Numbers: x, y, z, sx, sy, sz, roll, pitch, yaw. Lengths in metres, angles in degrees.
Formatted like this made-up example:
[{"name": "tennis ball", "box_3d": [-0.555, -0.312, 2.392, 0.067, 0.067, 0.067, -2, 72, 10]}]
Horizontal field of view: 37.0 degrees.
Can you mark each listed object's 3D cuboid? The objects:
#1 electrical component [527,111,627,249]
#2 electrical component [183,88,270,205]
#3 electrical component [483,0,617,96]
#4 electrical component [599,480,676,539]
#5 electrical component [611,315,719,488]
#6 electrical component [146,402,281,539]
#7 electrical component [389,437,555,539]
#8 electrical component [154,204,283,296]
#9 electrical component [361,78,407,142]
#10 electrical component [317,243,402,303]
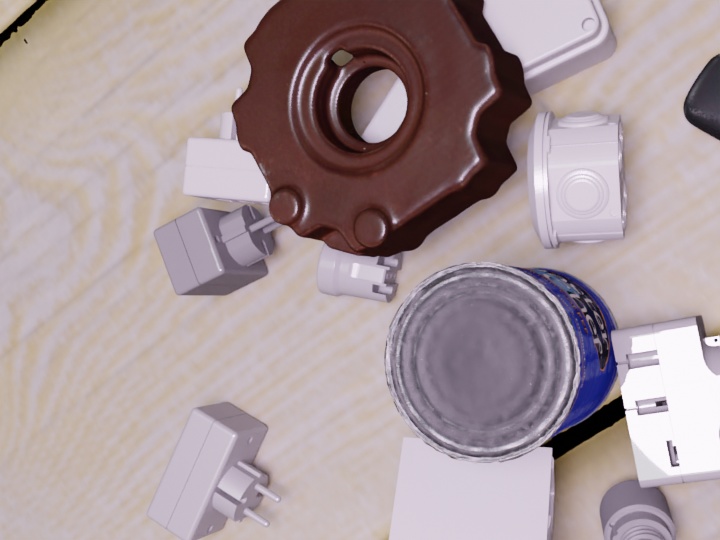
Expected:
[{"name": "electrical component", "box_3d": [0.127, -0.053, 0.624, 0.051, 0.080, 0.080, -2, 88, 17]}, {"name": "electrical component", "box_3d": [-0.076, -0.084, 0.723, 0.066, 0.047, 0.076, 6, 91, 22]}, {"name": "electrical component", "box_3d": [0.098, -0.169, 0.650, 0.078, 0.057, 0.113, -24, 80, 20]}, {"name": "electrical component", "box_3d": [0.159, 0.151, 0.609, 0.040, 0.078, 0.040, 2, 106, 7]}, {"name": "electrical component", "box_3d": [0.183, 0.073, 0.614, 0.056, 0.050, 0.089, -12, 84, 21]}, {"name": "electrical component", "box_3d": [-0.088, 0.144, 0.722, 0.076, 0.047, 0.083, 28, 99, 20]}, {"name": "electrical component", "box_3d": [0.062, 0.179, 0.614, 0.089, 0.061, 0.150, 2, 57, 13]}, {"name": "electrical component", "box_3d": [-0.083, -0.019, 0.714, 0.077, 0.066, 0.047, -25, 80, 19]}, {"name": "electrical component", "box_3d": [0.051, -0.082, 0.669, 0.076, 0.047, 0.083, 38, 106, 17]}, {"name": "electrical component", "box_3d": [0.000, 0.000, 0.696, 0.046, 0.040, 0.040, 12, 93, 15]}]
